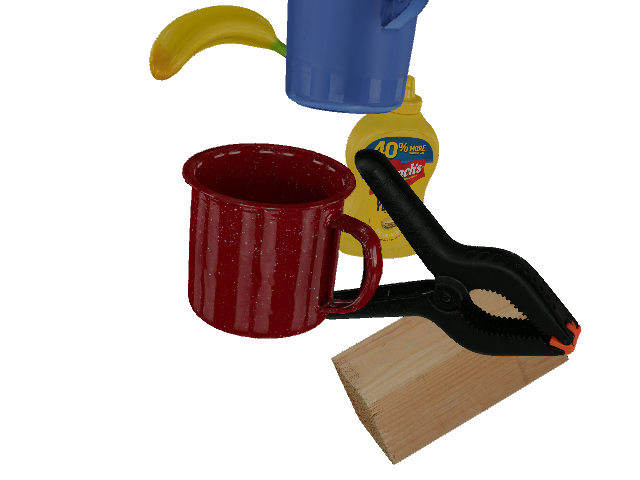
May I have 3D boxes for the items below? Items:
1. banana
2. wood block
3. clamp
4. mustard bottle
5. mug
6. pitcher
[{"bbox_3d":[-0.104,-0.196,1.032,0.070,0.037,0.197,44,38,20],"label":"banana"},{"bbox_3d":[0.129,0.119,1.061,0.206,0.091,0.090,-29,31,-9],"label":"wood block"},{"bbox_3d":[0.097,0.025,0.806,0.210,0.165,0.036,19,40,15],"label":"clamp"},{"bbox_3d":[0.072,-0.077,1.100,0.096,0.192,0.058,2,25,-15],"label":"mustard bottle"},{"bbox_3d":[-0.020,0.004,0.579,0.117,0.081,0.093,16,26,22],"label":"mug"},{"bbox_3d":[0.038,-0.235,0.924,0.145,0.243,0.149,7,15,7],"label":"pitcher"}]
